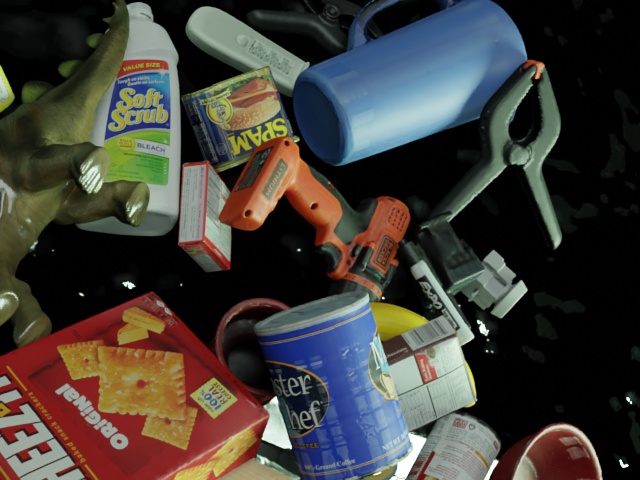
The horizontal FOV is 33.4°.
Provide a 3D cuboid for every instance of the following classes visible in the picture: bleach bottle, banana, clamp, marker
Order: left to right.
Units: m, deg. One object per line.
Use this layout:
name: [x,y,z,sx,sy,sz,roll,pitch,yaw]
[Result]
bleach bottle: [-0.191,-0.130,1.068,0.102,0.068,0.251,6,63,-20]
clamp: [-0.002,-0.245,1.205,0.171,0.039,0.120,34,61,-4]
banana: [0.086,0.106,1.055,0.197,0.037,0.070,23,97,-26]
marker: [0.114,0.051,1.071,0.020,0.020,0.121,-30,84,-29]
clamp: [0.218,-0.088,1.166,0.164,0.036,0.210,14,102,-21]

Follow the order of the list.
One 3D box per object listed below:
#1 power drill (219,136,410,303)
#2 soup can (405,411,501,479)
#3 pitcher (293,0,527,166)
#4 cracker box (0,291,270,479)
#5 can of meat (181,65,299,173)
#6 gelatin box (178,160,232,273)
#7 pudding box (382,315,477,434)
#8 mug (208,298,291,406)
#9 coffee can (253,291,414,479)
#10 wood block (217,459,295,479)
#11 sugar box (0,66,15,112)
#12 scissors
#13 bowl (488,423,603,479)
power drill: [-0.007,0.001,1.057,0.187,0.057,0.184,37,62,-26]
soup can: [0.124,0.224,1.025,0.068,0.069,0.102,37,59,-2]
pitcher: [0.091,-0.178,1.163,0.242,0.145,0.149,-24,41,-25]
cracker box: [-0.173,0.145,0.847,0.213,0.072,0.164,-24,56,-39]
can of meat: [-0.083,-0.123,1.092,0.101,0.058,0.084,-25,99,-29]
gelatin box: [-0.112,-0.022,1.042,0.030,0.073,0.089,-7,66,13]
pudding box: [0.086,0.136,1.022,0.113,0.090,0.039,-23,31,-6]
mug: [-0.052,0.116,0.998,0.117,0.082,0.093,24,61,-10]
coffee can: [0.012,0.125,0.914,0.102,0.103,0.140,-19,94,-27]
wood block: [-0.026,0.270,0.934,0.206,0.090,0.090,28,59,-7]
sugar box: [-0.364,-0.140,0.958,0.176,0.048,0.093,25,52,35]
scissors: [-0.012,0.195,1.003,0.202,0.016,0.096,39,80,0]
bowl: [0.207,0.254,1.029,0.161,0.055,0.162,1,89,-43]
